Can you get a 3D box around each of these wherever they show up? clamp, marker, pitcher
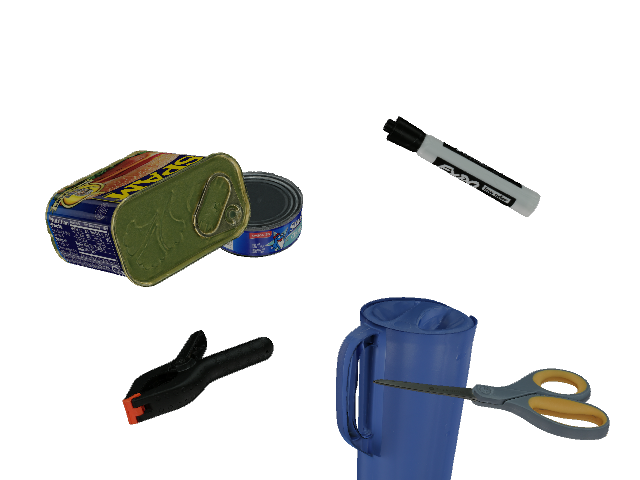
[{"bbox_3d":[-0.131,0.140,1.123,0.120,0.039,0.171,-10,19,36],"label":"clamp"},{"bbox_3d":[0.099,-0.053,0.753,0.121,0.020,0.020,29,-3,-5],"label":"marker"},{"bbox_3d":[0.095,0.195,1.232,0.149,0.243,0.145,6,14,7],"label":"pitcher"}]

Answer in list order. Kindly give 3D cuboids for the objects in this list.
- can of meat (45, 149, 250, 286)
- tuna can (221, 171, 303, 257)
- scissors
[{"bbox_3d":[-0.110,-0.018,0.671,0.084,0.057,0.101,9,32,45],"label":"can of meat"},{"bbox_3d":[-0.058,-0.023,0.937,0.086,0.034,0.086,1,38,-1],"label":"tuna can"},{"bbox_3d":[0.154,0.128,0.941,0.202,0.016,0.096,15,28,13],"label":"scissors"}]
